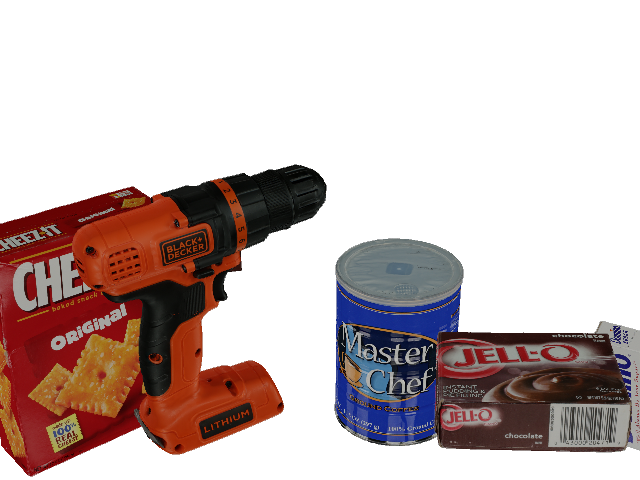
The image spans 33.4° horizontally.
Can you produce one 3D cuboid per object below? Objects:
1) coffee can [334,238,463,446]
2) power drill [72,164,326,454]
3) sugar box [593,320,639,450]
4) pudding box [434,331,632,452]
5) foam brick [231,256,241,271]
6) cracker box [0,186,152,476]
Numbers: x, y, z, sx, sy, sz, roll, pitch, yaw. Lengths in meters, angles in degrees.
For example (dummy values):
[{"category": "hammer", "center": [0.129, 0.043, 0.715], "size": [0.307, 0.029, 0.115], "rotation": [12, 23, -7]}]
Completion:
[{"category": "coffee can", "center": [0.063, 0.083, 0.885], "size": [0.103, 0.140, 0.103], "rotation": [0, 27, 0]}, {"category": "power drill", "center": [-0.073, 0.046, 0.757], "size": [0.184, 0.188, 0.057], "rotation": [-18, 29, -23]}, {"category": "sugar box", "center": [0.302, 0.135, 0.865], "size": [0.176, 0.093, 0.048], "rotation": [13, 25, 20]}, {"category": "pudding box", "center": [0.128, 0.091, 0.659], "size": [0.113, 0.039, 0.090], "rotation": [2, 23, 5]}, {"category": "foam brick", "center": [-0.135, 0.005, 1.265], "size": [0.078, 0.053, 0.051], "rotation": [-5, 27, -5]}, {"category": "cracker box", "center": [-0.210, 0.079, 0.944], "size": [0.163, 0.214, 0.072], "rotation": [-20, 32, -34]}]
